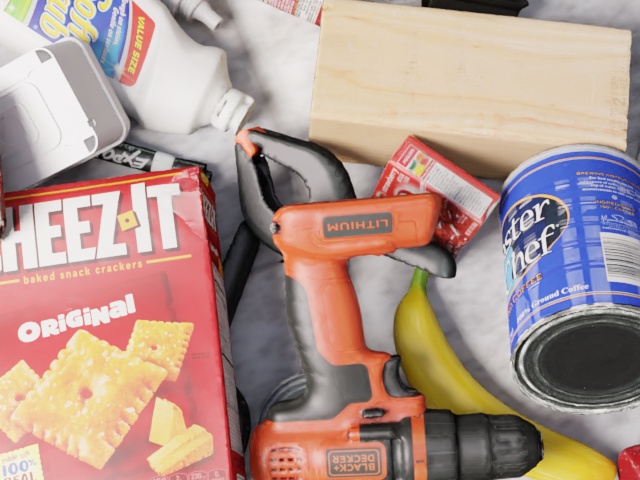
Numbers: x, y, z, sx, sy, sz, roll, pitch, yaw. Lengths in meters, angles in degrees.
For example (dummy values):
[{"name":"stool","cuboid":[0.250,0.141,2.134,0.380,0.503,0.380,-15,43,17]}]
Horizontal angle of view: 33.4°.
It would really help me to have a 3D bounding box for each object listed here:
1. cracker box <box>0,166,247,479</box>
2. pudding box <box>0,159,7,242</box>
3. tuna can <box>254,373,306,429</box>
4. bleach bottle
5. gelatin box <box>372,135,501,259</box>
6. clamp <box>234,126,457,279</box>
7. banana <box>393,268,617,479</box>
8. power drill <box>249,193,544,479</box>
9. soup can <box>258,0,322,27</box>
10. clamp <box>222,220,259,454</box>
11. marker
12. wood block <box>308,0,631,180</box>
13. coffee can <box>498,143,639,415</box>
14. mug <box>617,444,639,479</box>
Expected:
[{"name":"cracker box","cuboid":[-0.139,0.071,0.672,0.164,0.072,0.214,-8,73,0]},{"name":"pudding box","cuboid":[-0.250,-0.043,0.641,0.113,0.039,0.090,-2,69,-23]},{"name":"tuna can","cuboid":[-0.001,0.132,0.719,0.086,0.034,0.086,0,79,-2]},{"name":"bleach bottle","cuboid":[-0.156,-0.156,0.759,0.251,0.068,0.102,30,80,2]},{"name":"gelatin box","cuboid":[0.072,-0.022,0.723,0.073,0.089,0.030,35,65,5]},{"name":"clamp","cuboid":[-0.005,0.001,0.724,0.171,0.039,0.120,45,103,9]},{"name":"banana","cuboid":[0.111,0.106,0.723,0.069,0.037,0.198,-42,84,2]},{"name":"power drill","cuboid":[0.043,0.066,0.665,0.184,0.057,0.188,-3,92,1]},{"name":"soup can","cuboid":[-0.032,-0.202,0.762,0.102,0.068,0.068,22,79,-3]},{"name":"clamp","cuboid":[-0.112,0.097,0.721,0.164,0.036,0.210,-8,75,-1]},{"name":"marker","cuboid":[-0.136,-0.060,0.761,0.121,0.020,0.020,16,79,1]},{"name":"wood block","cuboid":[0.099,-0.100,0.739,0.206,0.091,0.090,6,77,0]},{"name":"coffee can","cuboid":[0.167,0.023,0.671,0.103,0.103,0.140,6,46,-1]},{"name":"mug","cuboid":[0.247,0.178,0.695,0.081,0.093,0.117,-12,108,1]}]
